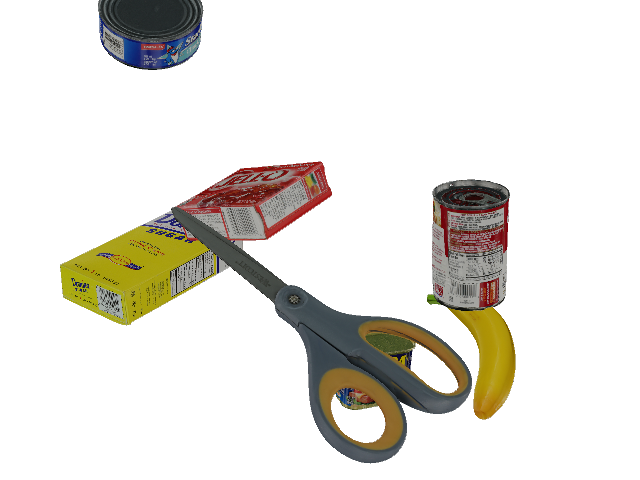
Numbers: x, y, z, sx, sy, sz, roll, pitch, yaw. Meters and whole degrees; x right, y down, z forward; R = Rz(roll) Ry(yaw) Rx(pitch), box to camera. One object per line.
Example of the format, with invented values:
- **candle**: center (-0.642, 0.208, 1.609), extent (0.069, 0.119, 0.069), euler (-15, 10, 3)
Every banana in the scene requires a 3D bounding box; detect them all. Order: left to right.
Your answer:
- **banana**: center (0.172, 0.114, 1.134), extent (0.069, 0.037, 0.198), euler (-24, 34, 4)

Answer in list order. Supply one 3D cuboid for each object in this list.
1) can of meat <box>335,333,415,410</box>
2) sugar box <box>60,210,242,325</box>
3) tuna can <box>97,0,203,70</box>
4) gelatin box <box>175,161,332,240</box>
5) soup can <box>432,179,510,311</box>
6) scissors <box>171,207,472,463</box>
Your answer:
- **can of meat**: center (0.071, 0.172, 1.418), extent (0.102, 0.084, 0.057), euler (-6, 25, -21)
- **sugar box**: center (-0.170, 0.022, 1.099), extent (0.093, 0.048, 0.175), euler (20, 35, 31)
- **tuna can**: center (-0.141, -0.181, 0.887), extent (0.086, 0.086, 0.034), euler (0, -41, -9)
- **gelatin box**: center (-0.048, -0.028, 0.759), extent (0.089, 0.030, 0.073), euler (0, 26, 45)
- **soup can**: center (0.135, 0.004, 0.960), extent (0.068, 0.102, 0.068), euler (-2, 23, 1)
- **scissors**: center (-0.017, 0.052, 0.582), extent (0.202, 0.096, 0.016), euler (24, -38, 12)
